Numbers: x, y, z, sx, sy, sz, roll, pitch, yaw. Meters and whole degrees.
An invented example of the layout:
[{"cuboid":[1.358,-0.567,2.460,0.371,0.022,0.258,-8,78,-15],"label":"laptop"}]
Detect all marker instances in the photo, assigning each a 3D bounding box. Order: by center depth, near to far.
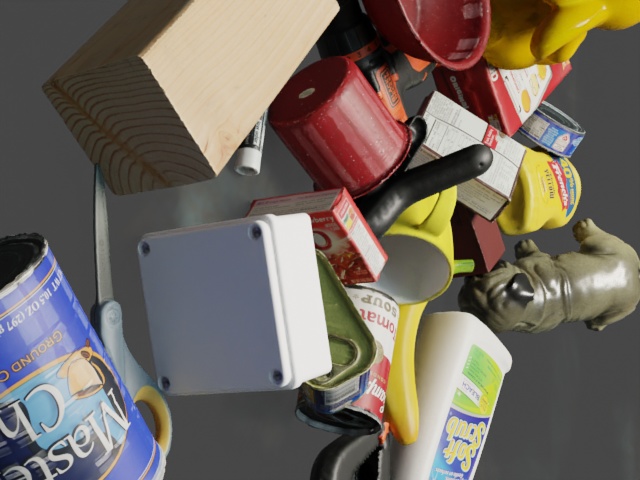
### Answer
[{"cuboid":[-0.048,-0.107,0.817,0.020,0.020,0.121,31,59,-49],"label":"marker"}]

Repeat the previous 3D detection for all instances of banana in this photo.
[{"cuboid":[0.080,0.081,0.932,0.037,0.069,0.197,101,11,-59],"label":"banana"}]

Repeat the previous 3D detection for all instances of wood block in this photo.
[{"cuboid":[-0.078,-0.131,0.715,0.090,0.090,0.205,60,41,-29],"label":"wood block"}]

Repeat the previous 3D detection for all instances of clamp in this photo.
[{"cuboid":[0.008,0.222,0.818,0.164,0.036,0.210,51,44,-37],"label":"clamp"},{"cuboid":[0.047,-0.042,0.867,0.039,0.171,0.120,59,-1,-24],"label":"clamp"}]

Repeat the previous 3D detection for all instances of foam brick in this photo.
[{"cuboid":[0.140,-0.009,1.043,0.051,0.053,0.078,-44,119,-50],"label":"foam brick"}]

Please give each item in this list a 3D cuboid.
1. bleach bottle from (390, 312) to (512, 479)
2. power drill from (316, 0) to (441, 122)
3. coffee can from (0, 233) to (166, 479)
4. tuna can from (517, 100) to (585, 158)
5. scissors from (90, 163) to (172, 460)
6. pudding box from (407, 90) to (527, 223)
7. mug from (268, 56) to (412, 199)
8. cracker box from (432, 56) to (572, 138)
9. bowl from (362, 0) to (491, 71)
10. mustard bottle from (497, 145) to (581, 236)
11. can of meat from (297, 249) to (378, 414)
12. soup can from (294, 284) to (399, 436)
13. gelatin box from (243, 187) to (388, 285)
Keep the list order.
[{"cuboid":[0.103,0.193,0.941,0.102,0.068,0.250,46,50,-39],"label":"bleach bottle"},{"cuboid":[0.059,-0.187,0.959,0.187,0.057,0.184,-50,127,-44],"label":"power drill"},{"cuboid":[-0.155,0.082,0.548,0.102,0.103,0.140,-49,123,-48],"label":"coffee can"},{"cuboid":[0.256,-0.130,1.209,0.085,0.086,0.034,-4,131,-56],"label":"tuna can"},{"cuboid":[-0.123,0.060,0.677,0.096,0.016,0.202,28,61,-52],"label":"scissors"},{"cuboid":[0.134,-0.080,1.009,0.113,0.039,0.090,31,44,-2],"label":"pudding box"},{"cuboid":[0.011,-0.096,0.852,0.081,0.093,0.117,50,14,-31],"label":"mug"},{"cuboid":[0.185,-0.216,1.134,0.213,0.072,0.164,-43,118,-49],"label":"cracker box"},{"cuboid":[0.080,-0.215,0.897,0.161,0.055,0.162,18,67,-49],"label":"bowl"},{"cuboid":[0.250,-0.059,1.210,0.191,0.058,0.096,-7,84,-56],"label":"mustard bottle"},{"cuboid":[-0.004,0.068,0.761,0.102,0.057,0.084,59,-11,21],"label":"can of meat"},{"cuboid":[0.023,0.094,0.837,0.068,0.069,0.102,42,51,-44],"label":"soup can"},{"cuboid":[-0.005,0.001,0.795,0.073,0.089,0.030,57,43,-32],"label":"gelatin box"}]
